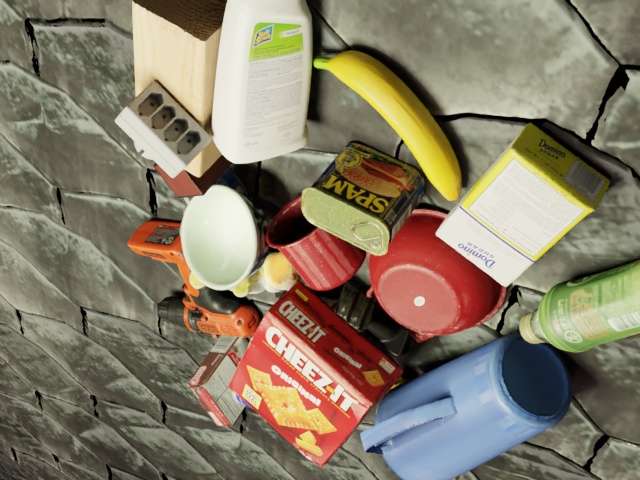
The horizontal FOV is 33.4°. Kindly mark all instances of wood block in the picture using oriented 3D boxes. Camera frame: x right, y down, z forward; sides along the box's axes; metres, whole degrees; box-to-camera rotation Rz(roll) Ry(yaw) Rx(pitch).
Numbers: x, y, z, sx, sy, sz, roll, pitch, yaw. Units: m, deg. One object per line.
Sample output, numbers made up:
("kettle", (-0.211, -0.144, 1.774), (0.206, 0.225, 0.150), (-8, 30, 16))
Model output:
("wood block", (-0.131, -0.176, 1.101), (0.090, 0.090, 0.206), (31, 148, 13))

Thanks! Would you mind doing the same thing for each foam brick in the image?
("foam brick", (-0.141, -0.092, 1.228), (0.051, 0.078, 0.053), (-4, 131, 46))

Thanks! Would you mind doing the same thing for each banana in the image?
("banana", (0.079, -0.116, 1.021), (0.197, 0.037, 0.070), (46, 168, -8))

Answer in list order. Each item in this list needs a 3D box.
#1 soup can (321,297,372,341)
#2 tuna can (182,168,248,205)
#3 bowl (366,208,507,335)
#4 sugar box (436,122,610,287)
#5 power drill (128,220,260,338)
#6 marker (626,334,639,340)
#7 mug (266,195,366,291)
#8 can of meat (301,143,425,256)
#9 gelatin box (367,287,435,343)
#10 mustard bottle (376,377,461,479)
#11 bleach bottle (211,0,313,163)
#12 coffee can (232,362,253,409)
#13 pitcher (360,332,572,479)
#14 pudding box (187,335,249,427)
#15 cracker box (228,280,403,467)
("soup can", (0.008, 0.105, 1.334), (0.102, 0.068, 0.068), (5, 135, 42))
("tuna can", (-0.130, -0.057, 1.302), (0.086, 0.033, 0.086), (27, 146, 19))
("bowl", (0.114, 0.048, 1.136), (0.162, 0.055, 0.162), (17, 132, 19))
("sugar box", (0.187, -0.029, 1.010), (0.093, 0.048, 0.176), (37, 152, 1))
("power drill", (-0.189, 0.057, 1.483), (0.185, 0.057, 0.187), (4, 137, 38))
("marker", (0.335, 0.077, 1.017), (0.020, 0.020, 0.121), (47, 147, -13))
("mug", (-0.008, 0.001, 1.205), (0.117, 0.093, 0.081), (6, 141, 51))
("can of meat", (0.046, -0.045, 1.093), (0.102, 0.083, 0.057), (27, 146, 18))
("gelatin box", (0.107, 0.073, 1.230), (0.089, 0.030, 0.073), (42, 148, -6))
("mustard bottle", (0.124, 0.246, 1.402), (0.096, 0.058, 0.191), (11, 139, 34))
("bleach bottle", (-0.046, -0.186, 1.013), (0.068, 0.102, 0.251), (55, 150, 31))
("coffee can", (-0.035, 0.205, 1.468), (0.140, 0.102, 0.103), (23, 145, 23))
("pitcher", (0.166, 0.195, 1.220), (0.145, 0.149, 0.243), (38, 144, -6))
("pudding box", (-0.132, 0.201, 1.550), (0.039, 0.113, 0.090), (1, 132, 40))
("cracker box", (-0.013, 0.170, 1.296), (0.164, 0.072, 0.214), (40, 146, 9))
